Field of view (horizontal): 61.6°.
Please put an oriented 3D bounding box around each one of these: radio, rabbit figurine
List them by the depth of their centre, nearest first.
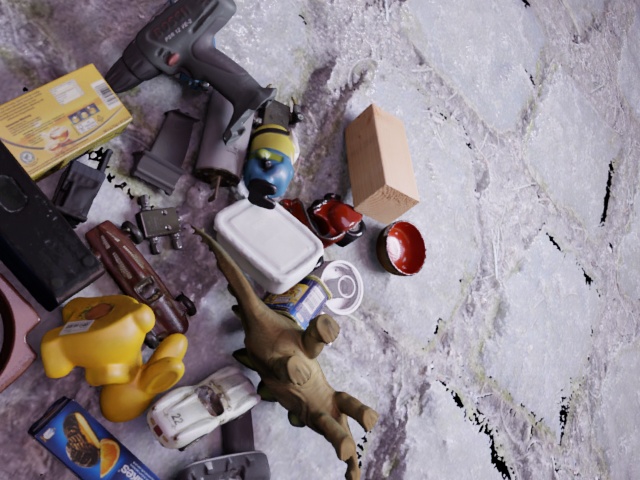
[{"bbox_3d":[-0.371,-0.021,0.658,0.073,0.131,0.229,-45,107,-32],"label":"radio"},{"bbox_3d":[-0.259,0.161,0.714,0.162,0.122,0.173,-9,111,-9],"label":"rabbit figurine"}]

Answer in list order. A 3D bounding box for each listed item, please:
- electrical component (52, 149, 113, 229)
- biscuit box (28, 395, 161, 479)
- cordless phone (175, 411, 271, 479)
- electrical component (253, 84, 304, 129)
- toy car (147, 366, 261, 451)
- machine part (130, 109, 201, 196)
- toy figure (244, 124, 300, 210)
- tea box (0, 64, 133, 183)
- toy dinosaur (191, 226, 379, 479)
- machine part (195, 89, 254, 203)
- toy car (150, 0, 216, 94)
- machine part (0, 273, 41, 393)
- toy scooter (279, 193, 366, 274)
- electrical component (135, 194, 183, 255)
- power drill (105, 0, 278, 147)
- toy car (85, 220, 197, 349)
[{"bbox_3d":[-0.329,-0.079,0.738,0.047,0.075,0.119,25,70,-31],"label":"electrical component"},{"bbox_3d":[-0.281,0.294,0.703,0.202,0.059,0.063,52,56,-17],"label":"biscuit box"},{"bbox_3d":[-0.149,0.315,0.799,0.146,0.089,0.184,5,66,-35],"label":"cordless phone"},{"bbox_3d":[-0.082,-0.229,0.971,0.102,0.045,0.078,24,65,-31],"label":"electrical component"},{"bbox_3d":[-0.156,0.231,0.758,0.073,0.056,0.201,48,24,17],"label":"toy car"},{"bbox_3d":[-0.239,-0.145,0.842,0.084,0.039,0.139,28,66,-23],"label":"machine part"},{"bbox_3d":[-0.085,-0.130,0.895,0.089,0.082,0.180,32,41,-15],"label":"toy figure"},{"bbox_3d":[-0.359,-0.156,0.736,0.169,0.068,0.098,-42,104,-34],"label":"tea box"},{"bbox_3d":[-0.055,0.176,0.808,0.105,0.199,0.471,-30,99,-36],"label":"toy dinosaur"},{"bbox_3d":[-0.153,-0.178,0.886,0.079,0.079,0.243,21,68,-32],"label":"machine part"},{"bbox_3d":[-0.222,-0.319,0.862,0.103,0.109,0.161,-7,96,-15],"label":"toy car"},{"bbox_3d":[-0.447,0.110,0.604,0.200,0.087,0.201,53,54,-16],"label":"machine part"},{"bbox_3d":[-0.003,-0.033,0.971,0.184,0.075,0.135,-34,90,-38],"label":"toy scooter"},{"bbox_3d":[-0.245,-0.026,0.822,0.063,0.021,0.094,-14,88,-38],"label":"electrical component"},{"bbox_3d":[-0.181,-0.239,0.797,0.207,0.232,0.086,48,17,-2],"label":"power drill"},{"bbox_3d":[-0.259,0.062,0.776,0.089,0.053,0.202,-39,105,-32],"label":"toy car"}]
